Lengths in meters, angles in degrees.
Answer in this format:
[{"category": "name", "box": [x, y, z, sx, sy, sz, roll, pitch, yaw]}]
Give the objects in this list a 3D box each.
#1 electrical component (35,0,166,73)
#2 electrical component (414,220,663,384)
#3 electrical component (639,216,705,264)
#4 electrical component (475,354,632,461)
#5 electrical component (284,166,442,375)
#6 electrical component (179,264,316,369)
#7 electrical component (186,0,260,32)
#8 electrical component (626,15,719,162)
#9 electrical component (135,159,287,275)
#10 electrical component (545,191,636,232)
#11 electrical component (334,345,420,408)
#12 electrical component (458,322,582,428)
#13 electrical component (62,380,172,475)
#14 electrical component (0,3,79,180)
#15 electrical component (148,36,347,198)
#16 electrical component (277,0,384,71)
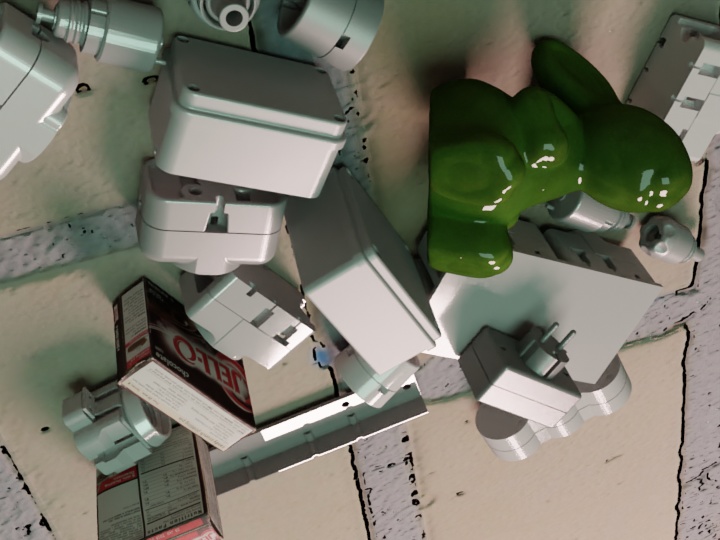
[{"category": "electrical component", "box": [-0.154, -0.144, 0.644, 0.078, 0.040, 0.040, 9, 124, -24]}, {"category": "electrical component", "box": [0.128, 0.019, 0.852, 0.186, 0.060, 0.105, 12, 123, -26]}, {"category": "electrical component", "box": [0.259, -0.021, 0.880, 0.061, 0.035, 0.035, 20, 119, -32]}, {"category": "electrical component", "box": [0.163, 0.106, 0.938, 0.138, 0.052, 0.073, -29, 130, 7]}, {"category": "electrical component", "box": [0.000, 0.000, 0.765, 0.056, 0.108, 0.108, -30, 130, 11]}, {"category": "electrical component", "box": [-0.086, 0.028, 0.797, 0.056, 0.050, 0.089, -41, 128, 15]}, {"category": "electrical component", "box": [-0.080, -0.163, 0.639, 0.048, 0.062, 0.048, -9, 130, -11]}, {"category": "electrical component", "box": [0.239, -0.129, 0.776, 0.056, 0.050, 0.089, 8, 124, -23]}, {"category": "electrical component", "box": [-0.104, -0.036, 0.738, 0.095, 0.053, 0.059, 2, 127, -19]}, {"category": "electrical component", "box": [0.181, -0.048, 0.829, 0.078, 0.040, 0.040, 18, 120, -29]}, {"category": "electrical component", "box": [0.015, 0.075, 0.865, 0.047, 0.055, 0.055, -43, 127, 13]}, {"category": "electrical component", "box": [0.134, 0.070, 0.822, 0.083, 0.047, 0.075, 23, 117, -31]}, {"category": "electrical component", "box": [-0.184, 0.117, 0.833, 0.057, 0.058, 0.078, -26, 130, 7]}, {"category": "electrical component", "box": [-0.215, -0.103, 0.649, 0.059, 0.053, 0.095, 32, 113, -35]}, {"category": "electrical component", "box": [-0.072, -0.097, 0.684, 0.113, 0.078, 0.057, 8, 127, -24]}, {"category": "electrical component", "box": [-0.019, -0.158, 0.669, 0.047, 0.055, 0.055, 21, 119, -26]}]
